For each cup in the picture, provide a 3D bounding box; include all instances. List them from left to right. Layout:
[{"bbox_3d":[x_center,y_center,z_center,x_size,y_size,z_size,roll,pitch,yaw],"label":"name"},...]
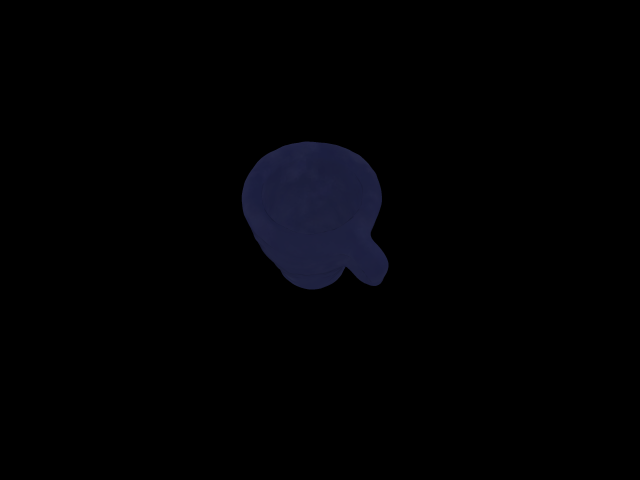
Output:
[{"bbox_3d":[0.004,0.001,0.400,0.092,0.095,0.117,-33,62,-20],"label":"cup"}]
